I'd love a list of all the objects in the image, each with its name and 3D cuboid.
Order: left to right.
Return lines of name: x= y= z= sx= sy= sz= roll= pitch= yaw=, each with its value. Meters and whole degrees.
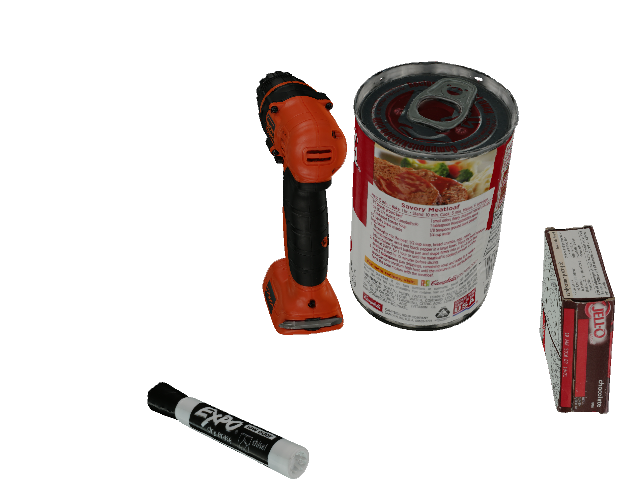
marker: x=-0.058 y=0.109 z=0.626 sx=0.121 sy=0.020 sz=0.020 roll=17 pitch=10 yaw=37
power drill: x=-0.020 y=-0.033 z=0.858 sx=0.057 sy=0.188 sz=0.184 roll=-5 pitch=23 yaw=-9
soup can: x=0.047 y=-0.018 z=0.473 sx=0.068 sy=0.102 sz=0.068 roll=0 pitch=42 yaw=0
pudding box: x=0.178 y=0.052 z=0.744 sx=0.039 sy=0.090 sz=0.113 roll=-1 pitch=26 yaw=4
